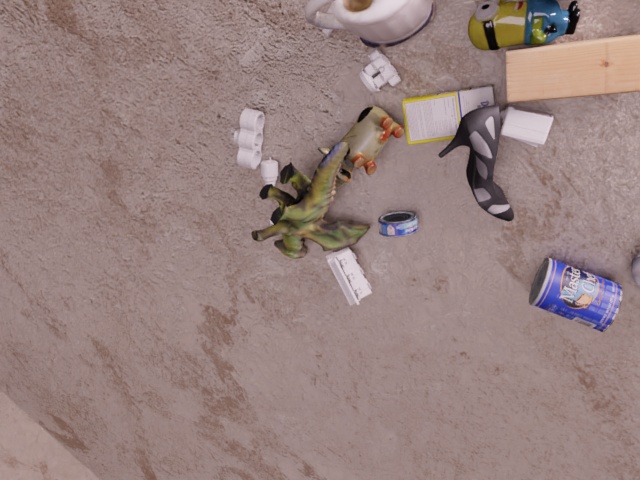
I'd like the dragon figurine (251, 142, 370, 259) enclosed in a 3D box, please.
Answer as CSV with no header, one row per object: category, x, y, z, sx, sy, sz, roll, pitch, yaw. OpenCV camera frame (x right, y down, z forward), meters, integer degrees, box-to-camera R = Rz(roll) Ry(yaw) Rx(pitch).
dragon figurine,0.003,-0.057,1.142,0.241,0.125,0.404,22,143,-33

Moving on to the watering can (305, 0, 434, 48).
watering can,0.147,-0.425,0.898,0.346,0.225,0.104,-7,91,25

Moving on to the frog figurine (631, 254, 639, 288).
frog figurine,0.636,0.077,0.925,0.122,0.162,0.136,-18,104,29
